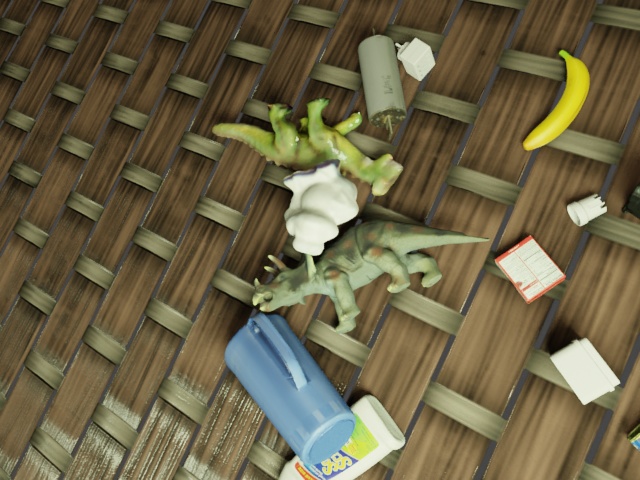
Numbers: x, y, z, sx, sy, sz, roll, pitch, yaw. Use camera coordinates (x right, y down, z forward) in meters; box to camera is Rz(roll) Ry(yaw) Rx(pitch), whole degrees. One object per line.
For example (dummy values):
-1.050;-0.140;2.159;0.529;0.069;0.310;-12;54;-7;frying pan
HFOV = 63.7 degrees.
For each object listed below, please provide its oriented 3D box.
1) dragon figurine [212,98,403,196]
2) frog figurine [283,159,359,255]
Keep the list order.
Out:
-0.034;-0.145;1.033;0.409;0.244;0.122;-4;-8;22;dragon figurine
0.003;-0.046;0.922;0.137;0.162;0.121;-9;-21;7;frog figurine
